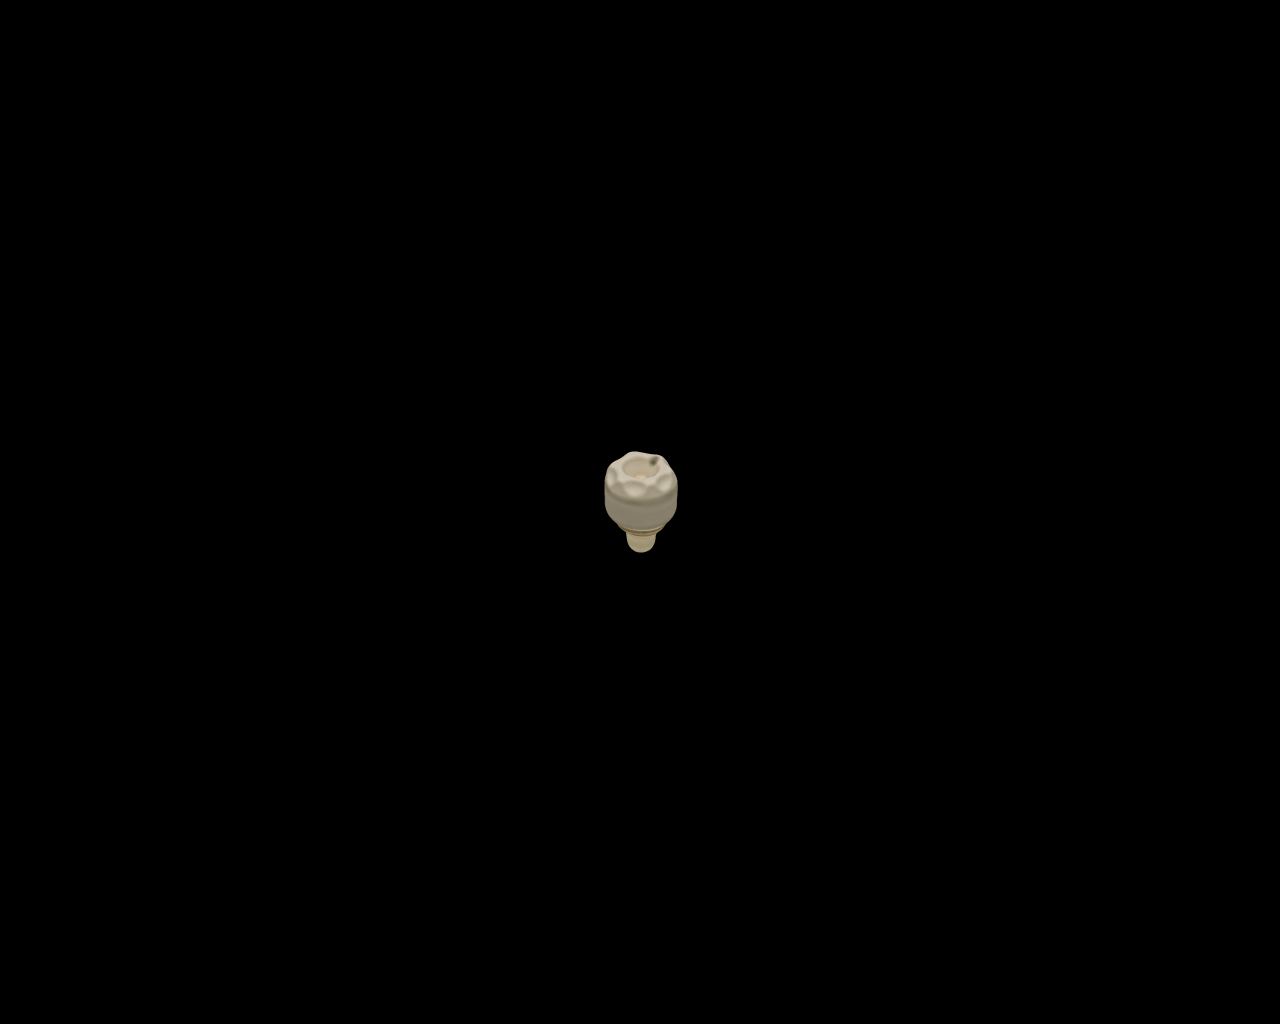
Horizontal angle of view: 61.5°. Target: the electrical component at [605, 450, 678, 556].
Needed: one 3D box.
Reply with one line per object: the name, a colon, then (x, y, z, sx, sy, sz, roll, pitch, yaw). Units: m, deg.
electrical component: (0.001, -0.003, 0.650, 0.043, 0.062, 0.043, 0, 36, 0)
